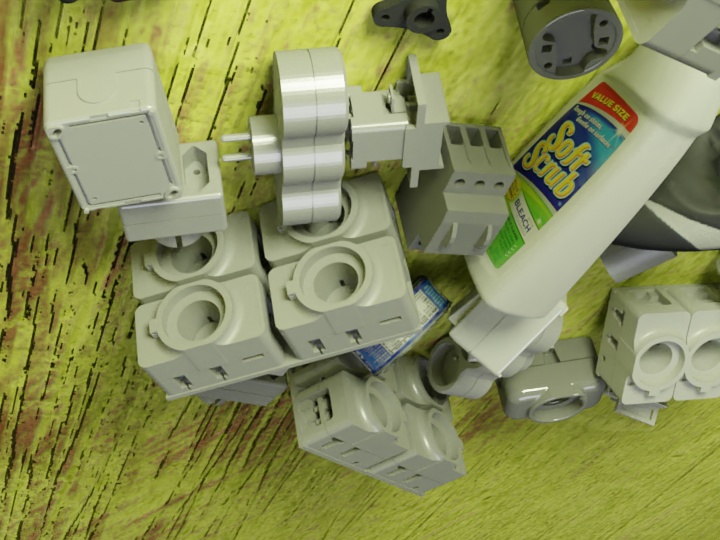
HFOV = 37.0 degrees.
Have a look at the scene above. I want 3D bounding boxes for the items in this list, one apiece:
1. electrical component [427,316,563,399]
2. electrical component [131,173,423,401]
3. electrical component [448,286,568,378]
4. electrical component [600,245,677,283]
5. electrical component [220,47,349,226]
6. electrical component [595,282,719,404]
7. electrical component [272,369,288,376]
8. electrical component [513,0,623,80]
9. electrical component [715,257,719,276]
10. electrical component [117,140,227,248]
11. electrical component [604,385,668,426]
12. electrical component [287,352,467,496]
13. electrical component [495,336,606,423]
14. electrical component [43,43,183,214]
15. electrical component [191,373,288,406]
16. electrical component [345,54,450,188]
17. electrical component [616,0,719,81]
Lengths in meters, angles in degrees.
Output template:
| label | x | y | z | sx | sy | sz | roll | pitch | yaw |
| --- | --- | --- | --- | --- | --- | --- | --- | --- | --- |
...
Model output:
| label | x | y | z | sx | sy | sz | roll | pitch | yaw |
| --- | --- | --- | --- | --- | --- | --- | --- | --- | --- |
| electrical component | 0.130 | 0.069 | 0.949 | 0.074 | 0.052 | 0.138 | 14 | 139 | -34 |
| electrical component | -0.062 | 0.009 | 0.749 | 0.186 | 0.105 | 0.060 | -16 | 147 | 6 |
| electrical component | 0.111 | 0.033 | 0.850 | 0.061 | 0.061 | 0.096 | 41 | 110 | -3 |
| electrical component | 0.231 | -0.026 | 0.845 | 0.081 | 0.043 | 0.043 | -27 | 144 | 23 |
| electrical component | -0.050 | -0.078 | 0.668 | 0.074 | 0.052 | 0.138 | -6 | 147 | -8 |
| electrical component | 0.298 | 0.065 | 0.955 | 0.150 | 0.061 | 0.089 | -2 | 116 | -14 |
| electrical component | -0.073 | 0.042 | 0.837 | 0.062 | 0.061 | 0.096 | 13 | 140 | -34 |
| electrical component | 0.118 | -0.146 | 0.622 | 0.055 | 0.047 | 0.055 | -8 | 147 | -5 |
| electrical component | 0.349 | -0.013 | 0.885 | 0.062 | 0.061 | 0.096 | 2 | 145 | -21 |
| electrical component | -0.122 | -0.041 | 0.708 | 0.066 | 0.047 | 0.076 | -7 | 147 | -7 |
| electrical component | 0.266 | 0.104 | 1.028 | 0.042 | 0.081 | 0.064 | 22 | 168 | -11 |
| electrical component | 0.019 | 0.120 | 0.944 | 0.060 | 0.105 | 0.186 | -28 | 144 | 24 |
| electrical component | 0.179 | 0.106 | 1.015 | 0.095 | 0.059 | 0.053 | -8 | 147 | -5 |
| electrical component | -0.141 | -0.080 | 0.628 | 0.062 | 0.061 | 0.096 | -10 | 147 | -2 |
| electrical component | -0.117 | 0.090 | 0.910 | 0.083 | 0.047 | 0.076 | 14 | 139 | -35 |
| electrical component | 0.021 | -0.092 | 0.680 | 0.064 | 0.042 | 0.081 | -6 | 147 | -6 |
| electrical component | 0.150 | -0.177 | 0.489 | 0.062 | 0.150 | 0.089 | 12 | 140 | -34 |
